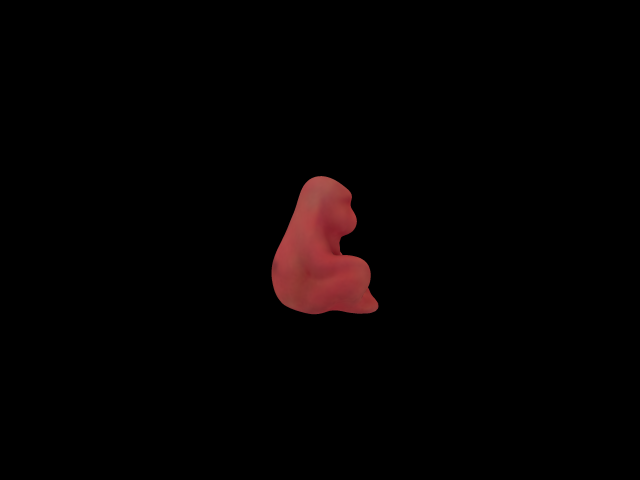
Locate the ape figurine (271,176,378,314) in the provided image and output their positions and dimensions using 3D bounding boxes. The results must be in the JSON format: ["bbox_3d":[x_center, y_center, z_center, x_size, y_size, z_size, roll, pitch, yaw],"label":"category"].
[{"bbox_3d":[0.004,0.001,0.400,0.076,0.092,0.078,1,19,3],"label":"ape figurine"}]
